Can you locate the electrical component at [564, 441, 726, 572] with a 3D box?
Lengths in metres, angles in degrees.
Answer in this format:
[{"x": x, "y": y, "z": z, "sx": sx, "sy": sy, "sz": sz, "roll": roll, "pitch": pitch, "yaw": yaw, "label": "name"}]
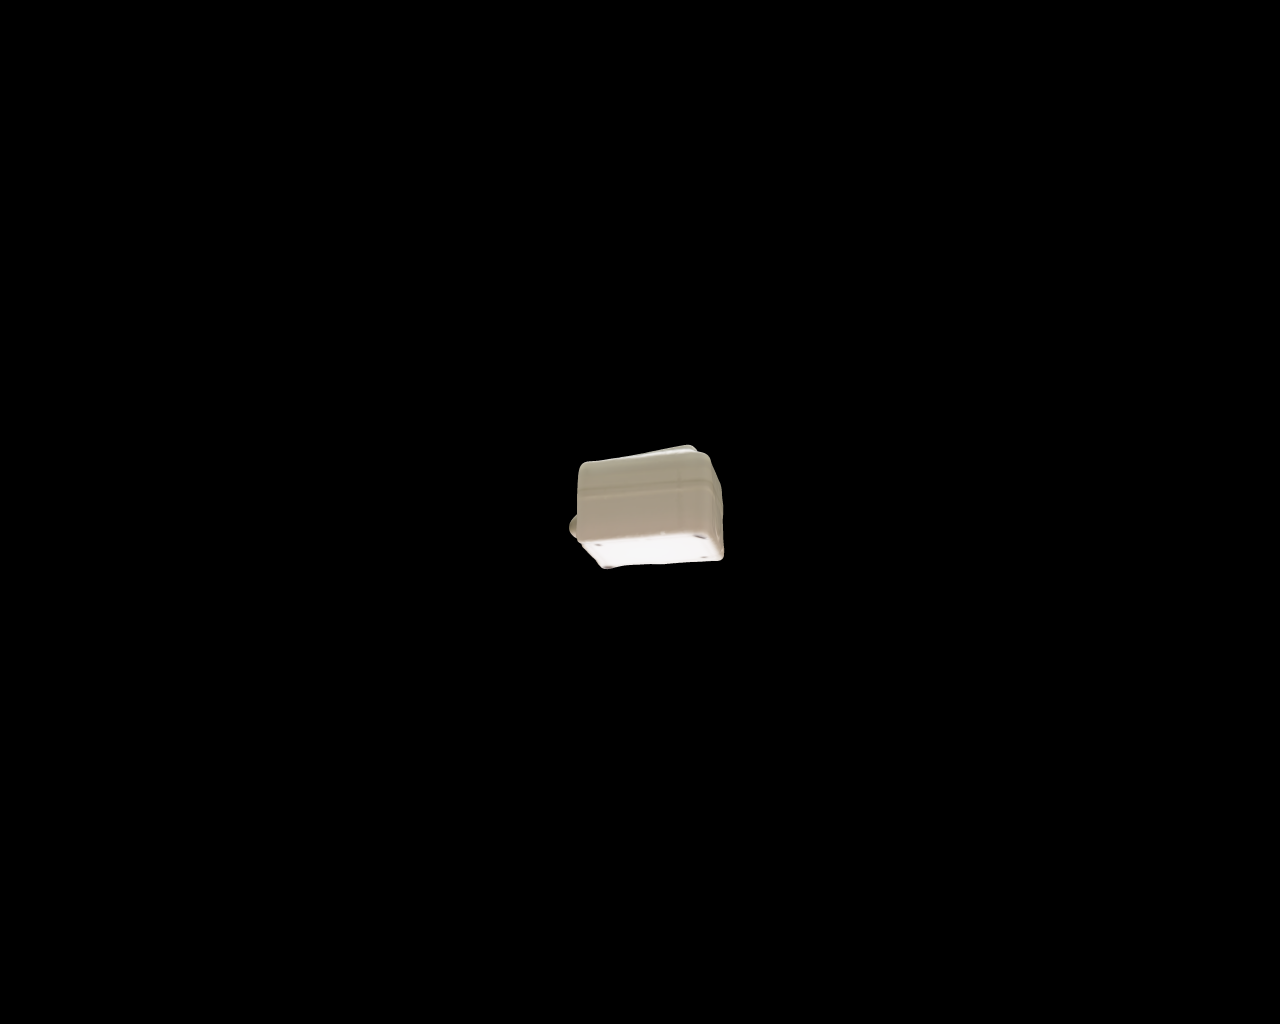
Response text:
[{"x": 0.001, "y": -0.003, "z": 0.650, "sx": 0.096, "sy": 0.061, "sz": 0.061, "roll": -4, "pitch": -19, "yaw": 12, "label": "electrical component"}]
